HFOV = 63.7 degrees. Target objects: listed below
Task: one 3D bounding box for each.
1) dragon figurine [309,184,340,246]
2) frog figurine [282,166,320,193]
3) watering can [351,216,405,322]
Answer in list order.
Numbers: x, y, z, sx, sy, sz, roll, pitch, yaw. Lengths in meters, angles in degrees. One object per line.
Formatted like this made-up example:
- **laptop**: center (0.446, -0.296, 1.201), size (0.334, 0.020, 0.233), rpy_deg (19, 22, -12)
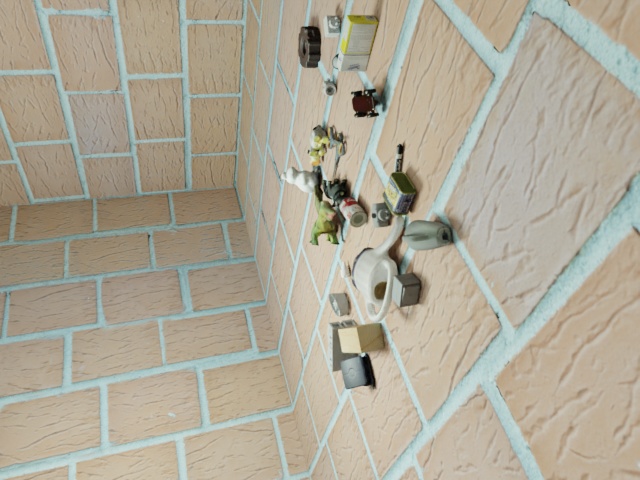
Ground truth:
- **dragon figurine**: center (0.006, -0.104, 2.069), size (0.413, 0.122, 0.241), rpy_deg (-140, 47, -77)
- **frog figurine**: center (-0.084, -0.262, 2.242), size (0.138, 0.160, 0.122), rpy_deg (-160, 63, -70)
- **watering can**: center (0.188, 0.078, 1.613), size (0.226, 0.104, 0.345), rpy_deg (-147, 66, -68)
